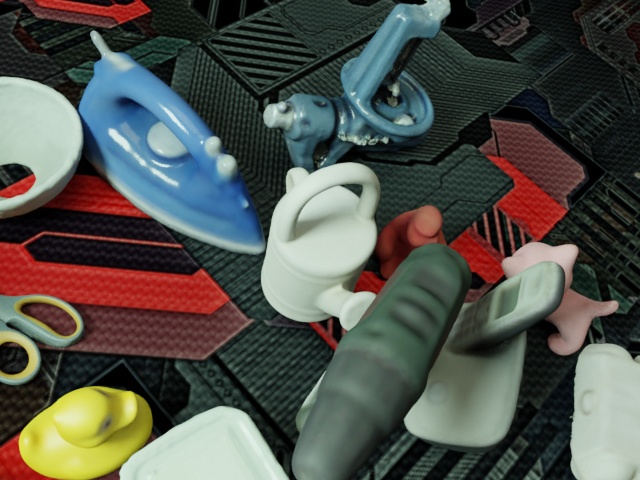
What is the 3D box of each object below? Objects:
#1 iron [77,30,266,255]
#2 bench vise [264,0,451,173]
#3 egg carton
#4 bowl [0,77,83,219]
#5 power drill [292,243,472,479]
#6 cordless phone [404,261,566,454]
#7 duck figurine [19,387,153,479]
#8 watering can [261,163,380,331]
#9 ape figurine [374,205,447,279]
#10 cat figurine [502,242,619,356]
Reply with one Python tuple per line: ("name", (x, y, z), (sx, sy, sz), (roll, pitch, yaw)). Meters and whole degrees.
("iron", (-0.147, -0.100, 0.594), (0.258, 0.141, 0.119), (38, 60, 12))
("bench vise", (0.052, -0.156, 0.621), (0.208, 0.220, 0.121), (-30, 69, -25))
("egg carton", (0.300, 0.178, 0.563), (0.107, 0.069, 0.150), (18, 58, 0))
("bowl", (-0.325, -0.083, 0.589), (0.167, 0.075, 0.167), (5, 59, -8))
("power drill", (0.041, 0.115, 0.467), (0.075, 0.208, 0.230), (32, 59, 9))
("cordless phone", (0.149, 0.104, 0.508), (0.094, 0.185, 0.147), (19, 58, 0))
("duck figurine", (-0.194, 0.151, 0.470), (0.105, 0.086, 0.077), (-12, 63, -17))
("watering can", (0.007, 0.001, 0.535), (0.101, 0.194, 0.172), (-35, 72, -26))
("ape figurine", (0.103, -0.004, 0.617), (0.078, 0.092, 0.076), (21, 58, 2))
("cat figurine", (0.243, 0.051, 0.598), (0.127, 0.118, 0.067), (29, 59, 7))
